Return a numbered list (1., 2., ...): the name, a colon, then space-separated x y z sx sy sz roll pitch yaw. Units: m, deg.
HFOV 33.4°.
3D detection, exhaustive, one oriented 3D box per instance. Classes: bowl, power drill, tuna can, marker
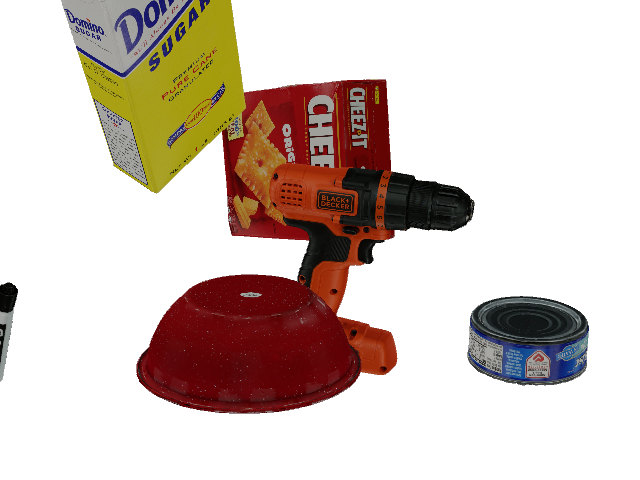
1. bowl: -0.050 0.064 0.757 0.162 0.055 0.162 1 16 0
2. power drill: 0.041 0.025 0.974 0.184 0.188 0.057 9 19 14
3. tuna can: 0.150 0.071 0.772 0.086 0.034 0.086 0 20 0
4. marker: -0.312 0.090 1.041 0.020 0.121 0.020 14 33 -9

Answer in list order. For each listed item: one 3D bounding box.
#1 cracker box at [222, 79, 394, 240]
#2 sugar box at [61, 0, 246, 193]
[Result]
1. cracker box: -0.020 -0.083 1.147 0.071 0.164 0.214 -8 7 -38
2. sugar box: -0.094 -0.115 0.630 0.048 0.093 0.176 34 -25 18
